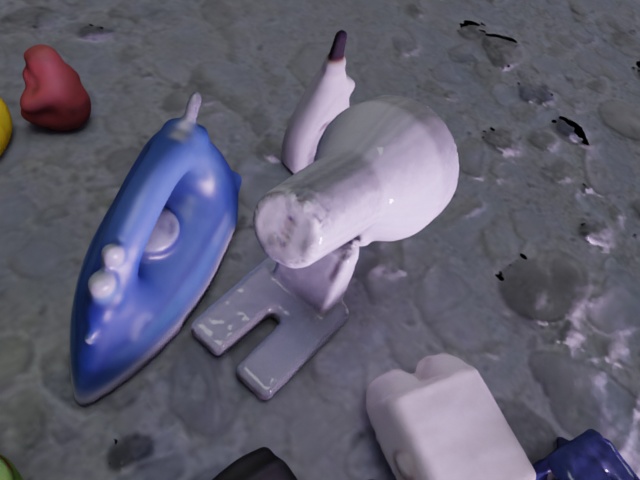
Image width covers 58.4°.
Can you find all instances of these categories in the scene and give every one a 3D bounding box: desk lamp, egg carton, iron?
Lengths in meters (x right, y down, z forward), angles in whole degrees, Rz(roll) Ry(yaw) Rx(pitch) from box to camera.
[{"bbox_3d":[0.004,0.002,0.476,0.117,0.213,0.204,38,55,14],"label":"desk lamp"},{"bbox_3d":[0.104,0.171,0.472,0.107,0.069,0.150,-14,60,-23],"label":"egg carton"},{"bbox_3d":[-0.147,-0.003,0.484,0.118,0.141,0.258,17,53,-2],"label":"iron"}]

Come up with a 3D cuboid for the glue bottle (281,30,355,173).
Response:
[{"bbox_3d":[0.005,-0.147,0.608,0.078,0.173,0.037,-33,68,-31],"label":"glue bottle"}]

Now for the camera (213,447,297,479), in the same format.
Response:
[{"bbox_3d":[-0.009,0.206,0.397,0.143,0.101,0.136,-27,65,-29],"label":"camera"}]

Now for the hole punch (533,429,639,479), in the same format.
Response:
[{"bbox_3d":[0.225,0.211,0.462,0.101,0.091,0.108,-18,61,-25],"label":"hole punch"}]

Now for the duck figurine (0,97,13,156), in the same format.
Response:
[{"bbox_3d":[-0.349,-0.120,0.549,0.077,0.086,0.105,24,53,3],"label":"duck figurine"}]

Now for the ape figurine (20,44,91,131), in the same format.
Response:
[{"bbox_3d":[-0.280,-0.163,0.595,0.076,0.092,0.078,32,54,9],"label":"ape figurine"}]
